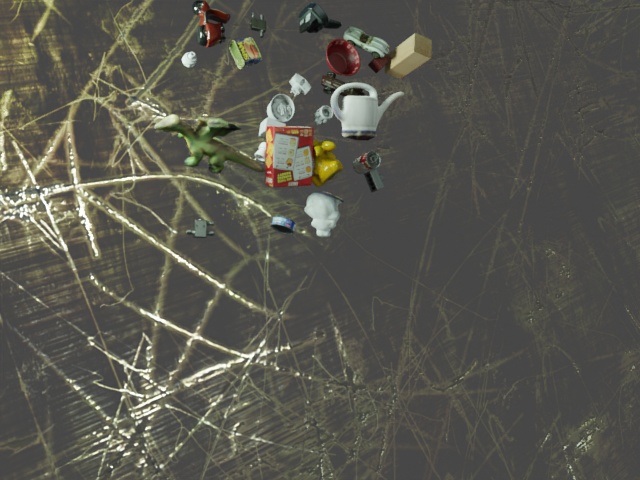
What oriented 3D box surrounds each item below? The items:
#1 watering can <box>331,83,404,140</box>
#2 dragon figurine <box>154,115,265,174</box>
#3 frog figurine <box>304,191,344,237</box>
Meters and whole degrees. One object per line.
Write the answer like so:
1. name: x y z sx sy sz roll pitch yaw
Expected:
1. watering can: 0.196 -0.512 2.067 0.348 0.104 0.223 -4 99 -28
2. dragon figurine: -0.338 -0.323 1.703 0.409 0.240 0.124 11 72 -24
3. frog figurine: 0.006 -0.096 1.907 0.137 0.121 0.161 16 81 10
